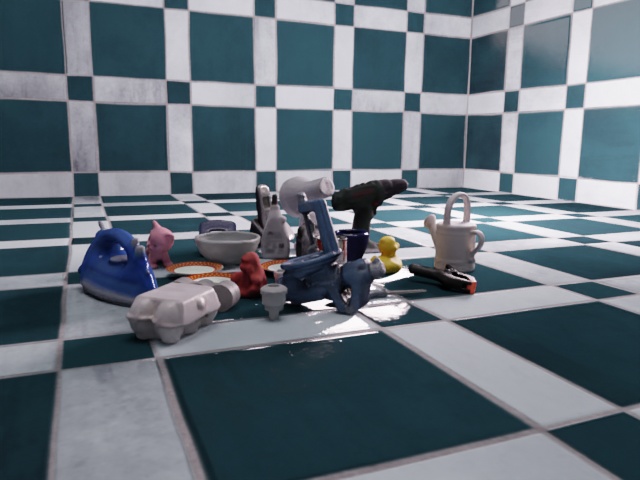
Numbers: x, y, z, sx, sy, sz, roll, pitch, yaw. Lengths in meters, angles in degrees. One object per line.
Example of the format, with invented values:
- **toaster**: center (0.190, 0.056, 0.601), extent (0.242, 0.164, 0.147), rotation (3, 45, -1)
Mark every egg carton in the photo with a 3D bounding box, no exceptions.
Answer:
- **egg carton**: center (-0.237, 0.117, 0.945), extent (0.107, 0.069, 0.151), rotation (4, 11, 20)

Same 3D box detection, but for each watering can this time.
- **watering can**: center (0.331, -0.023, 1.426), extent (0.172, 0.194, 0.101), rotation (6, 12, 30)

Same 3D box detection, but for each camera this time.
- **camera**: center (0.014, 0.005, 1.511), extent (0.137, 0.101, 0.143), rotation (-3, 11, -20)

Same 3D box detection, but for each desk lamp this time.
- **desk lamp**: center (-0.023, -0.079, 1.665), extent (0.118, 0.213, 0.202), rotation (-7, 13, -38)

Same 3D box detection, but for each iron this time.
- **iron**: center (-0.390, 0.043, 1.147), extent (0.119, 0.141, 0.257), rotation (-9, 14, -44)

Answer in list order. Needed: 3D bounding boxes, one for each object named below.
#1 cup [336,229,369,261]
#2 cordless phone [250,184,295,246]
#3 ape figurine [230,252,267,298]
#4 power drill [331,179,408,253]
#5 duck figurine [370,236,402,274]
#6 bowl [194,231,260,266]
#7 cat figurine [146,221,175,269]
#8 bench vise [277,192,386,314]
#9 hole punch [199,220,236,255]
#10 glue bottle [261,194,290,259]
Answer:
- **cup**: center (0.083, 0.022, 1.436), extent (0.091, 0.095, 0.118), rotation (8, 12, 36)
- **cordless phone**: center (-0.144, -0.076, 1.716), extent (0.093, 0.185, 0.148), rotation (6, 11, 27)
- **ape figurine**: center (-0.142, 0.069, 1.160), extent (0.076, 0.092, 0.077), rotation (-6, 12, -33)
- **power drill**: center (0.144, -0.071, 1.646), extent (0.230, 0.208, 0.075), rotation (-3, 11, -18)
- **duck figurine**: center (0.160, 0.034, 1.402), extent (0.077, 0.086, 0.105), rotation (10, 14, 42)
- **bowl**: center (-0.234, 0.025, 1.455), extent (0.167, 0.075, 0.167), rotation (1, 10, 0)
- **cat figurine**: center (-0.400, 0.008, 1.417), extent (0.067, 0.118, 0.127), rotation (-5, 11, -28)
- **bench vise**: center (0.020, 0.020, 1.082), extent (0.207, 0.220, 0.121), rotation (1, 10, 4)
- **hole punch**: center (-0.280, -0.006, 1.581), extent (0.109, 0.091, 0.101), rotation (-1, 10, -10)
- **glue bottle**: center (-0.119, -0.036, 1.528), extent (0.078, 0.173, 0.037), rotation (2, 10, 5)
